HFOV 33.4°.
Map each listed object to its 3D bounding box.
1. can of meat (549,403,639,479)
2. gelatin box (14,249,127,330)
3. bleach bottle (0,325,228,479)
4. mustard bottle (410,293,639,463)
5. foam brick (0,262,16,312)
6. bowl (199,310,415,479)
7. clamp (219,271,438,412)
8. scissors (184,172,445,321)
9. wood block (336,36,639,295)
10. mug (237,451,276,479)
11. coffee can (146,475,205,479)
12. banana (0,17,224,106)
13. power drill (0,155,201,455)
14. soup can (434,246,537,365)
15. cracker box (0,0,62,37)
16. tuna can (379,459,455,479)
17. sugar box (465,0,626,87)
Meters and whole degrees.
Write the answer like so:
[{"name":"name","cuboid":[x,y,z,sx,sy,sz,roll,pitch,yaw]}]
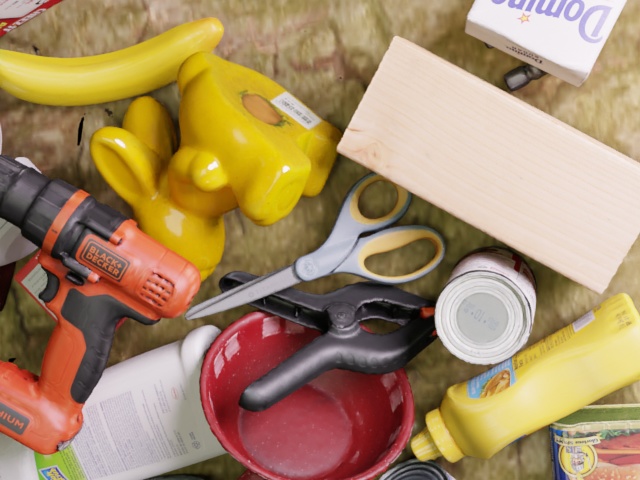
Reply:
[{"name":"can of meat","cuboid":[0.221,0.168,0.789,0.102,0.057,0.084,-4,95,11]},{"name":"gelatin box","cuboid":[-0.190,0.035,0.865,0.089,0.030,0.073,46,103,1]},{"name":"bleach bottle","cuboid":[-0.186,0.153,0.866,0.251,0.068,0.102,-18,94,16]},{"name":"mustard bottle","cuboid":[0.151,0.109,0.773,0.192,0.096,0.058,-31,92,14]},{"name":"foam brick","cuboid":[-0.298,0.026,0.873,0.078,0.053,0.051,23,102,7]},{"name":"bowl","cuboid":[-0.014,0.128,0.801,0.162,0.162,0.055,24,137,7]},{"name":"clamp","cuboid":[0.006,0.061,0.802,0.171,0.039,0.120,-10,57,-19]},{"name":"scissors","cuboid":[-0.005,0.001,0.793,0.201,0.016,0.096,-6,84,-12]},{"name":"wood block","cuboid":[0.128,-0.055,0.757,0.206,0.090,0.091,29,103,6]},{"name":"mug","cuboid":[-0.032,0.210,0.818,0.081,0.117,0.093,45,109,7]},{"name":"coffee can","cuboid":[-0.125,0.272,0.850,0.103,0.102,0.140,-9,97,12]},{"name":"banana","cuboid":[-0.167,-0.133,0.819,0.198,0.069,0.037,-5,64,4]},{"name":"power drill","cuboid":[-0.204,0.050,0.785,0.184,0.057,0.188,32,107,-1]},{"name":"soup can","cuboid":[0.120,0.045,0.766,0.068,0.102,0.068,2,99,13]},{"name":"cracker box","cuboid":[-0.270,-0.192,0.752,0.164,0.213,0.072,-26,91,13]},{"name":"tuna can","cuboid":[0.072,0.211,0.809,0.086,0.086,0.033,-38,120,14]},{"name":"sugar box","cuboid":[0.179,-0.205,0.729,0.093,0.048,0.176,27,89,7]}]
